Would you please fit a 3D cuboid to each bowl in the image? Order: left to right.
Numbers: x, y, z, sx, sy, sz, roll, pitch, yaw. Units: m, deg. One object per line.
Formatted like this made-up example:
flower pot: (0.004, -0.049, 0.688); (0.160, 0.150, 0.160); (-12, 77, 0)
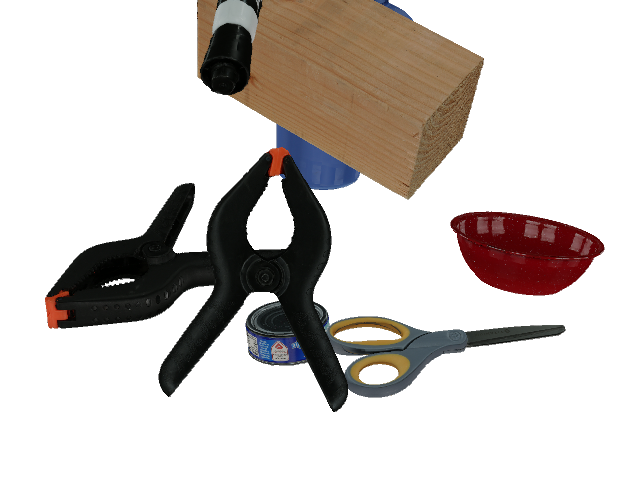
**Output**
bowl: (0.214, 0.017, 1.131); (0.162, 0.055, 0.162); (6, 17, -2)

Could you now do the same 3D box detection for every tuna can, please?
tuna can: (-0.032, 0.092, 1.078); (0.086, 0.034, 0.086); (-5, 22, 2)

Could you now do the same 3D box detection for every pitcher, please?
pitcher: (0.016, -0.188, 1.311); (0.144, 0.243, 0.149); (-9, 28, -27)

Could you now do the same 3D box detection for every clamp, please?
clamp: (-0.137, 0.015, 0.880); (0.209, 0.036, 0.165); (-21, 38, -32)
clamp: (-0.045, 0.027, 0.678); (0.120, 0.171, 0.039); (-3, 1, -9)

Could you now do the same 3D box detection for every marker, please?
marker: (-0.032, -0.102, 0.436); (0.020, 0.121, 0.020); (3, -42, 2)

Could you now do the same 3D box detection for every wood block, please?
wood block: (0.011, -0.134, 0.836); (0.206, 0.090, 0.091); (32, -34, 17)

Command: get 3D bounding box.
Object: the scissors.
scissors: (0.103, 0.095, 0.877); (0.202, 0.016, 0.096); (4, 38, 5)
